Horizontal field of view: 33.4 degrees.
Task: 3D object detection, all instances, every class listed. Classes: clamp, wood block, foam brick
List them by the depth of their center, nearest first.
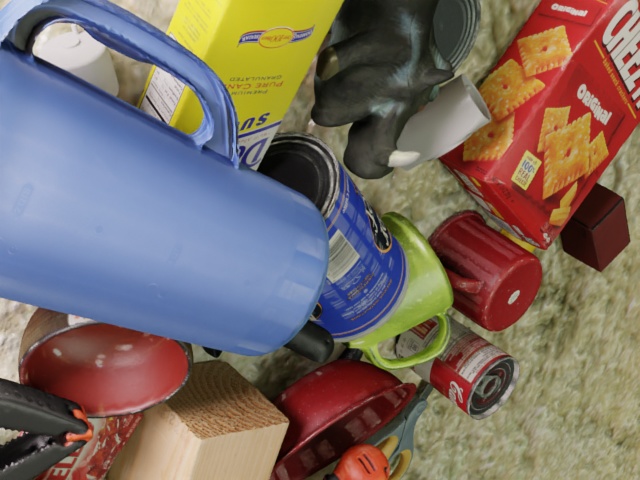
[{"bbox_3d":[-0.250,0.139,0.664,0.209,0.036,0.165,0,122,-28],"label":"clamp"},{"bbox_3d":[-0.082,0.042,0.766,0.171,0.120,0.039,43,50,-32],"label":"clamp"},{"bbox_3d":[-0.112,0.209,0.845,0.090,0.090,0.206,-3,121,-44],"label":"wood block"},{"bbox_3d":[0.285,-0.015,1.114,0.051,0.053,0.078,-43,141,-13],"label":"foam brick"}]

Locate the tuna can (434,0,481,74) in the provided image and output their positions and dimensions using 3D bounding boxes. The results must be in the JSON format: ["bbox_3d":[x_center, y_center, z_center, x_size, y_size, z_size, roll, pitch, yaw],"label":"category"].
[{"bbox_3d":[0.081,-0.161,0.809,0.086,0.034,0.086,-26,134,-31],"label":"tuna can"}]

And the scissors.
[{"bbox_3d":[0.102,0.185,1.104,0.201,0.016,0.096,-46,139,-9],"label":"scissors"}]

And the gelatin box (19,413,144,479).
[{"bbox_3d":[-0.182,0.150,0.776,0.089,0.030,0.073,-56,142,3],"label":"gelatin box"}]

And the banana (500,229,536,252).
[{"bbox_3d":[0.221,-0.025,1.053,0.197,0.037,0.069,-48,140,-7],"label":"banana"}]

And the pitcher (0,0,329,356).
[{"bbox_3d":[-0.108,-0.022,0.596,0.242,0.149,0.145,22,61,-37],"label":"pitcher"}]

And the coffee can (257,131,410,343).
[{"bbox_3d":[-0.005,0.001,0.787,0.103,0.103,0.140,-49,141,-7],"label":"coffee can"}]

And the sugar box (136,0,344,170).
[{"bbox_3d":[-0.057,-0.101,0.664,0.093,0.048,0.176,-12,142,-40],"label":"sugar box"}]

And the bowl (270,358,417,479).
[{"bbox_3d":[0.002,0.151,0.920,0.162,0.055,0.162,-31,161,-12],"label":"bowl"}]

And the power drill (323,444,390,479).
[{"bbox_3d":[-0.026,0.270,0.985,0.187,0.057,0.184,-30,157,-23],"label":"power drill"}]

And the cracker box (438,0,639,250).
[{"bbox_3d":[0.215,-0.115,0.952,0.213,0.072,0.164,-54,142,-2],"label":"cracker box"}]

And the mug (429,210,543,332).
[{"bbox_3d":[0.142,0.031,0.978,0.117,0.082,0.093,8,112,-48],"label":"mug"}]

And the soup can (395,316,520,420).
[{"bbox_3d":[0.128,0.113,1.008,0.068,0.102,0.068,-26,134,-31],"label":"soup can"}]

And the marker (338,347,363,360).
[{"bbox_3d":[0.051,0.070,0.964,0.020,0.020,0.121,24,99,-51],"label":"marker"}]
